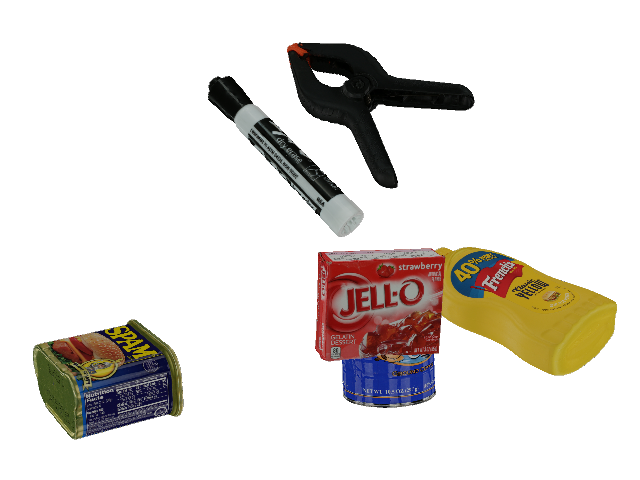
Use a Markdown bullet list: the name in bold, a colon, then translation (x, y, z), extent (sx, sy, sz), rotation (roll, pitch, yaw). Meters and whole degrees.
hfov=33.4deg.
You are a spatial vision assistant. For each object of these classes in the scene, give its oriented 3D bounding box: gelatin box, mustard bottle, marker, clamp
- **gelatin box**: translation (0.042, 0.045, 0.758), extent (0.089, 0.073, 0.030), rotation (-2, 14, -16)
- **mustard bottle**: translation (0.162, 0.051, 0.965), extent (0.096, 0.058, 0.192), rotation (-29, 39, -35)
- **marker**: translation (-0.022, -0.049, 0.589), extent (0.121, 0.020, 0.020), rotation (47, 21, 21)
- **clamp**: translation (0.047, -0.130, 0.939), extent (0.120, 0.172, 0.039), rotation (-35, -25, -21)

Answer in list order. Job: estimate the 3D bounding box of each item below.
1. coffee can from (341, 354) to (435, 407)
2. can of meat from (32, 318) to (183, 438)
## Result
- **coffee can**: translation (0.072, 0.098, 1.156), extent (0.103, 0.140, 0.103), rotation (-2, 9, 0)
- **can of meat**: translation (-0.166, 0.106, 0.822), extent (0.083, 0.057, 0.102), rotation (-12, 21, -30)
